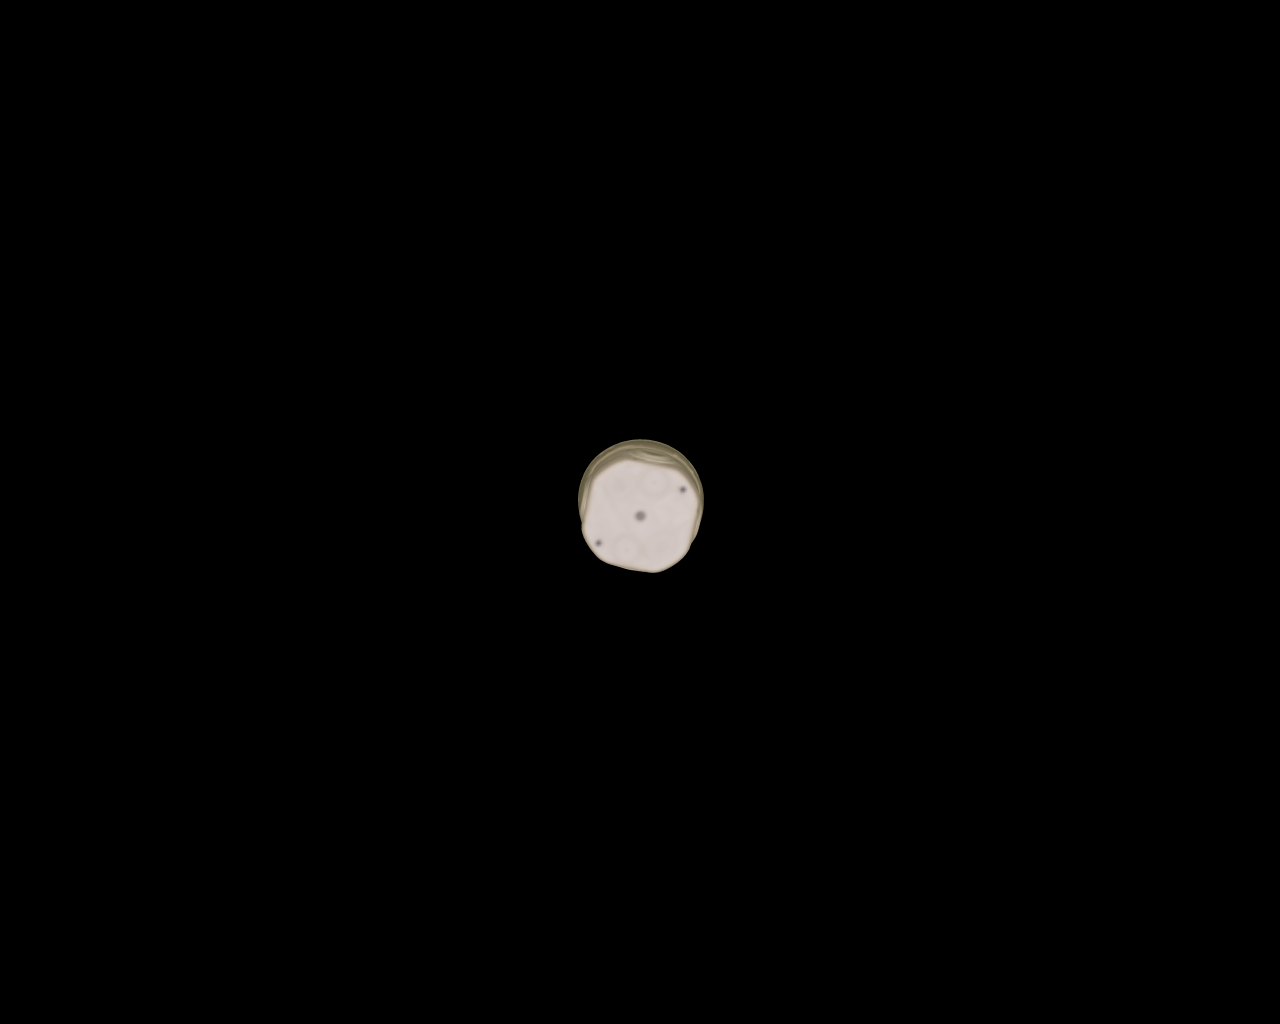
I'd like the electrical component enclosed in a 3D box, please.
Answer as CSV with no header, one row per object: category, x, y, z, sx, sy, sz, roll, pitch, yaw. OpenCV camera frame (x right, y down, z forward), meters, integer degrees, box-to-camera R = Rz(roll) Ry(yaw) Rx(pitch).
electrical component,0.001,-0.003,0.650,0.080,0.080,0.051,0,12,0
